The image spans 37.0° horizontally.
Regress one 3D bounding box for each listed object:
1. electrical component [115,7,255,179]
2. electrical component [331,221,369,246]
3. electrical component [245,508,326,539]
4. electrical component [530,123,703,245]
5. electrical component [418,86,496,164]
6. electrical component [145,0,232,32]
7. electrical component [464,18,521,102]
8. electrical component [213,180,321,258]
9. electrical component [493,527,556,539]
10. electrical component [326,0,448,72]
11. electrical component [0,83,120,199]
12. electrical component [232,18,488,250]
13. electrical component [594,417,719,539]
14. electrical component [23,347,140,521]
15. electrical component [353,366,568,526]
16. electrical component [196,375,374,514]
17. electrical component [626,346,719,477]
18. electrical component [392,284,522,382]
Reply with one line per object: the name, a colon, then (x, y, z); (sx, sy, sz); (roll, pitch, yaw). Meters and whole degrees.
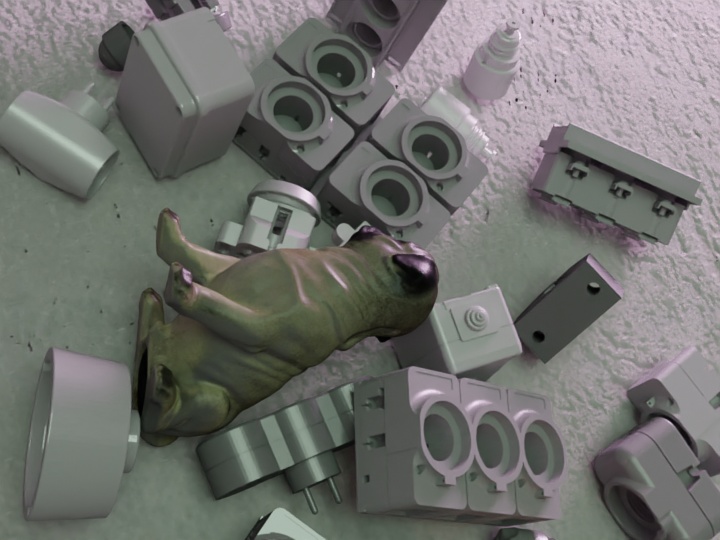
electrical component: (-0.130, -0.125, 0.779); (0.057, 0.113, 0.078); (-27, 80, -28)
electrical component: (0.000, 0.000, 0.805); (0.066, 0.055, 0.048); (44, 63, 1)
electrical component: (-0.024, 0.237, 0.703); (0.150, 0.061, 0.089); (37, 63, -2)
electrical component: (0.209, -0.069, 0.893); (0.121, 0.079, 0.063); (22, 94, -9)
electrical component: (0.078, -0.116, 0.885); (0.078, 0.040, 0.040); (39, 63, -1)
electrical component: (-0.132, -0.203, 0.839); (0.048, 0.066, 0.055); (-40, 105, -27)
electrical component: (0.116, -0.178, 0.904); (0.040, 0.078, 0.040); (8, 53, -11)
electrical component: (-0.061, -0.029, 0.796); (0.078, 0.058, 0.057); (20, 67, -7)
electrical component: (0.127, 0.209, 0.774); (0.062, 0.043, 0.043); (11, 67, -16)
electrical component: (0.030, -0.225, 0.866); (0.079, 0.121, 0.063); (36, 60, -2)
electrical component: (-0.209, -0.103, 0.782); (0.077, 0.044, 0.079); (33, 63, -4)
electrical component: (-0.004, -0.097, 0.839); (0.186, 0.060, 0.105); (41, 63, 0)
electrical component: (0.226, 0.169, 0.817); (0.059, 0.053, 0.095); (-30, 81, -26)
electrical component: (-0.173, 0.106, 0.681); (0.060, 0.108, 0.108); (9, 67, -21)
electrical component: (0.072, 0.125, 0.745); (0.150, 0.062, 0.089); (16, 63, -40)
electrical component: (-0.037, 0.131, 0.745); (0.138, 0.052, 0.073); (-19, 77, -24)
electrical component: (0.261, 0.116, 0.851); (0.056, 0.050, 0.089); (-34, 83, -26)
electrical component: (0.073, 0.054, 0.786); (0.062, 0.096, 0.061); (-14, 77, -23)
